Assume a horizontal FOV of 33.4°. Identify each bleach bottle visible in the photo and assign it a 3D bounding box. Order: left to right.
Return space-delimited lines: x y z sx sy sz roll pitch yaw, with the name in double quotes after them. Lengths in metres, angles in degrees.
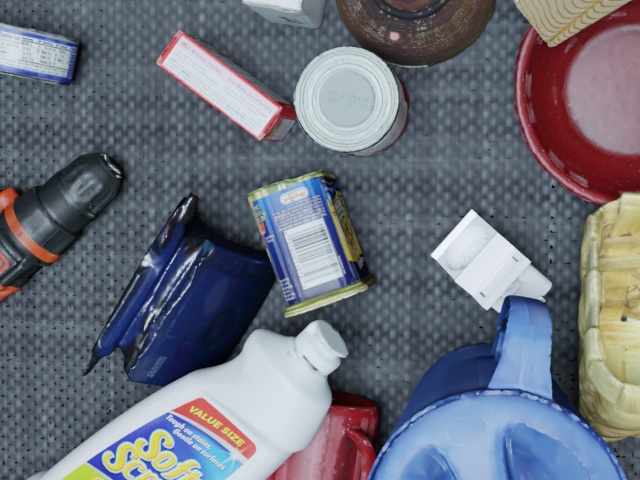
-0.085 0.131 0.693 0.251 0.068 0.102 -42 77 20 "bleach bottle"

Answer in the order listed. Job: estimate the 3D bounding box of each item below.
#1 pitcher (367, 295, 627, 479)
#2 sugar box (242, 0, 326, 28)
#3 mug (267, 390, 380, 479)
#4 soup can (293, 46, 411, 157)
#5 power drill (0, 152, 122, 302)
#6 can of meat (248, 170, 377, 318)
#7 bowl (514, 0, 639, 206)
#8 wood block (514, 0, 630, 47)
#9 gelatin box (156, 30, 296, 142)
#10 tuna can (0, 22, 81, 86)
0.104 0.122 0.634 0.149 0.242 0.145 -37 89 8 "pitcher"
-0.007 -0.233 0.702 0.048 0.093 0.176 10 96 8 "sugar box"
0.001 0.147 0.720 0.093 0.117 0.081 9 90 -29 "mug"
0.023 -0.089 0.703 0.068 0.102 0.068 1 94 8 "soup can"
-0.257 -0.050 0.768 0.184 0.057 0.187 -39 88 9 "power drill"
-0.005 0.001 0.714 0.057 0.102 0.084 -19 89 8 "can of meat"
0.207 -0.100 0.699 0.162 0.055 0.162 1 94 8 "bowl"
0.124 -0.236 0.649 0.091 0.090 0.206 -30 71 19 "wood block"
-0.061 -0.103 0.728 0.089 0.073 0.030 36 98 4 "gelatin box"
-0.212 -0.132 0.741 0.086 0.086 0.034 13 97 7 "tuna can"
